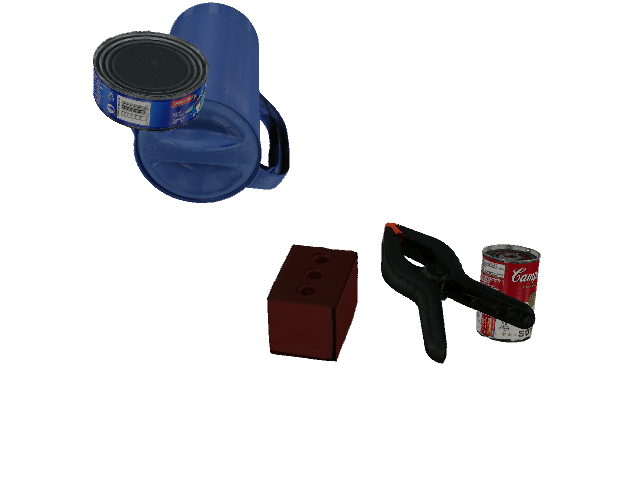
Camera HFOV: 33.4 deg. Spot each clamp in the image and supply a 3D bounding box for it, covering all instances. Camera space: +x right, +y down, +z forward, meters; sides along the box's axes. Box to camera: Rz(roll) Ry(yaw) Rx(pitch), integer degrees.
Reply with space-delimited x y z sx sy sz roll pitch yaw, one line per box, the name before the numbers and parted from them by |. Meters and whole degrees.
clamp | 0.121 0.042 1.017 0.120 0.039 0.171 -6 45 -27

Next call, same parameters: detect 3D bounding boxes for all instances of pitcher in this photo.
pitcher | -0.118 -0.159 1.194 0.145 0.149 0.243 -11 39 9

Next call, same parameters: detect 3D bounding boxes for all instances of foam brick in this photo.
foam brick | -0.005 0.046 0.799 0.053 0.051 0.078 6 32 12

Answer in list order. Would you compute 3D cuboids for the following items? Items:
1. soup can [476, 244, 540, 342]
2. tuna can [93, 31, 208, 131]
soup can | 0.222 0.063 1.270 0.068 0.102 0.068 3 15 -1
tuna can | -0.129 -0.121 0.807 0.086 0.034 0.086 7 43 -6
